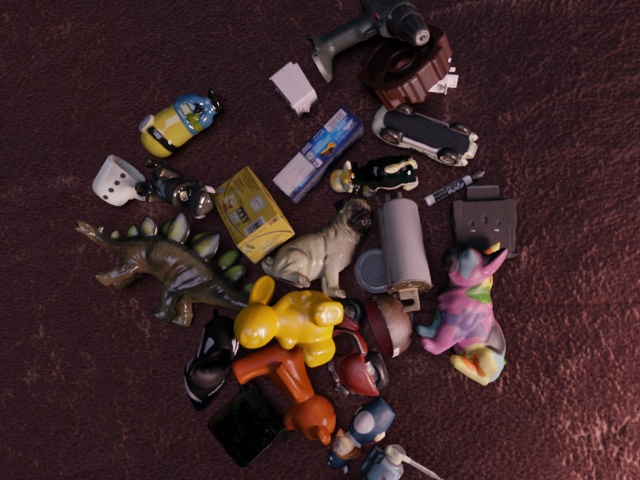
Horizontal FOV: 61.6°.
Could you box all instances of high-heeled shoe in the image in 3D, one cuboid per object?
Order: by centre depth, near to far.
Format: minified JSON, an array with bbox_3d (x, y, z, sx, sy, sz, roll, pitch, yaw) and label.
[{"bbox_3d":[-0.189,0.236,0.953,0.086,0.145,0.248,3,112,-20],"label":"high-heeled shoe"}]

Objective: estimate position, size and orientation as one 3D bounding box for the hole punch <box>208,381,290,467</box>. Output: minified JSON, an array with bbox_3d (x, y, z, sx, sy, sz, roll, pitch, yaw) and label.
[{"bbox_3d":[-0.138,0.348,0.997,0.116,0.092,0.142,-36,75,-28],"label":"hole punch"}]

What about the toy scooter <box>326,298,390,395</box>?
[{"bbox_3d":[0.039,0.207,0.984,0.135,0.075,0.184,-23,78,7],"label":"toy scooter"}]

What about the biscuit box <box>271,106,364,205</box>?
[{"bbox_3d":[-0.001,-0.163,1.042,0.059,0.062,0.202,44,91,12],"label":"biscuit box"}]

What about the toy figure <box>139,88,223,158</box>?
[{"bbox_3d":[-0.281,-0.237,1.086,0.180,0.082,0.089,-27,78,2],"label":"toy figure"}]

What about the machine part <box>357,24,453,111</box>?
[{"bbox_3d":[0.158,-0.325,1.003,0.179,0.056,0.179,-20,49,25],"label":"machine part"}]

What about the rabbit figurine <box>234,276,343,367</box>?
[{"bbox_3d":[-0.068,0.130,0.911,0.163,0.173,0.121,49,136,44],"label":"rabbit figurine"}]

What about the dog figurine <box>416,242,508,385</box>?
[{"bbox_3d":[0.270,0.111,0.917,0.192,0.108,0.219,32,103,5],"label":"dog figurine"}]

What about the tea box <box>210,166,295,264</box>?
[{"bbox_3d":[-0.130,-0.050,1.007,0.098,0.068,0.170,-35,47,3],"label":"tea box"}]

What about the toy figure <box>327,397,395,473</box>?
[{"bbox_3d":[0.067,0.351,0.970,0.154,0.064,0.057,-45,115,-1],"label":"toy figure"}]

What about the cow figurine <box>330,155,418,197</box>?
[{"bbox_3d":[0.098,-0.119,1.003,0.167,0.098,0.068,-9,88,7],"label":"cow figurine"}]

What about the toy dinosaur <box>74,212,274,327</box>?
[{"bbox_3d":[-0.255,0.065,1.034,0.471,0.105,0.198,29,84,0],"label":"toy dinosaur"}]

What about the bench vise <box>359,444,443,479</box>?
[{"bbox_3d":[0.071,0.450,0.875,0.129,0.240,0.223,43,107,7],"label":"bench vise"}]

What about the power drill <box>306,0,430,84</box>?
[{"bbox_3d":[0.081,-0.386,1.009,0.207,0.086,0.232,-31,45,18],"label":"power drill"}]

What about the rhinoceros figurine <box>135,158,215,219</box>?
[{"bbox_3d":[-0.277,-0.096,1.035,0.191,0.112,0.073,29,99,43],"label":"rhinoceros figurine"}]

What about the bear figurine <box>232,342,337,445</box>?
[{"bbox_3d":[-0.055,0.281,0.970,0.132,0.120,0.196,-24,85,9],"label":"bear figurine"}]

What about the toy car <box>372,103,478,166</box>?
[{"bbox_3d":[0.198,-0.200,1.020,0.202,0.056,0.073,22,81,10],"label":"toy car"}]

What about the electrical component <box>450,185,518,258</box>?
[{"bbox_3d":[0.297,-0.032,0.982,0.115,0.058,0.134,-3,83,7],"label":"electrical component"}]

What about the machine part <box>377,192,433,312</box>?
[{"bbox_3d":[0.149,0.014,0.960,0.079,0.079,0.243,-9,58,8],"label":"machine part"}]

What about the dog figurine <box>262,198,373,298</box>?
[{"bbox_3d":[-0.001,-0.002,0.994,0.172,0.121,0.190,19,80,-18],"label":"dog figurine"}]
